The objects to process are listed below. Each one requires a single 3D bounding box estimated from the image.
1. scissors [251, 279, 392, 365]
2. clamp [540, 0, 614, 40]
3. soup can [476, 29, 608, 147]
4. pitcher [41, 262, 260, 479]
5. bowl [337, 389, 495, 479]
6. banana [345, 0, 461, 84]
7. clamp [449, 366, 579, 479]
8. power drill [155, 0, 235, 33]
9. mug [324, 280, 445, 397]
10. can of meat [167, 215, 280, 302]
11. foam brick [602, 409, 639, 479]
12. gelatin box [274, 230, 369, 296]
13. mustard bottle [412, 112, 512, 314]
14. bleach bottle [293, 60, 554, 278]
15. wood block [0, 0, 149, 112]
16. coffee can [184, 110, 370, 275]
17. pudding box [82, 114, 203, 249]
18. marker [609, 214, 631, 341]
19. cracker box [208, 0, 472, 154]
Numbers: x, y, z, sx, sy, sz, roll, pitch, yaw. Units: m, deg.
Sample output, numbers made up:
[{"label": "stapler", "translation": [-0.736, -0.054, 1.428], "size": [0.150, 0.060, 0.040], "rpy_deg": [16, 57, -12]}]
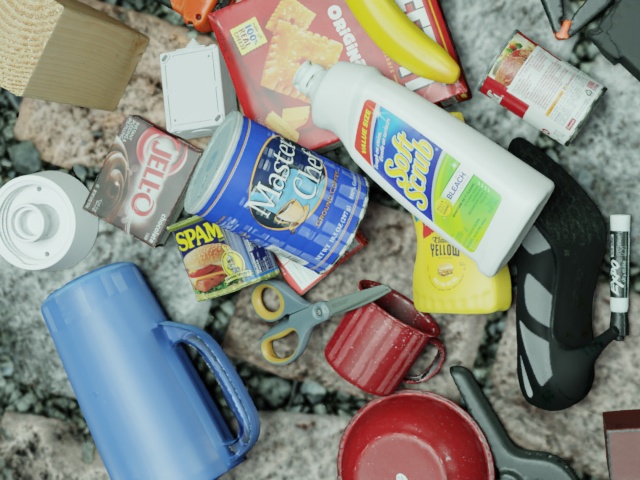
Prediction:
[{"label": "scissors", "translation": [-0.010, 0.056, 1.037], "size": [0.202, 0.016, 0.096], "rpy_deg": [-44, 68, 44]}, {"label": "clamp", "translation": [0.259, -0.271, 0.997], "size": [0.120, 0.039, 0.171], "rpy_deg": [8, 101, 16]}, {"label": "soup can", "translation": [0.208, -0.142, 1.001], "size": [0.102, 0.068, 0.068], "rpy_deg": [34, 100, 8]}, {"label": "pitcher", "translation": [-0.175, 0.144, 1.074], "size": [0.149, 0.145, 0.243], "rpy_deg": [-25, 84, -22]}, {"label": "bowl", "translation": [0.084, 0.227, 1.029], "size": [0.162, 0.055, 0.162], "rpy_deg": [0, 90, 20]}, {"label": "banana", "translation": [0.057, -0.219, 0.964], "size": [0.070, 0.037, 0.198], "rpy_deg": [-25, 93, 48]}, {"label": "clamp", "translation": [0.175, 0.245, 1.047], "size": [0.210, 0.036, 0.165], "rpy_deg": [34, 101, 12]}, {"label": "power drill", "translation": [-0.158, -0.310, 1.077], "size": [0.188, 0.057, 0.184], "rpy_deg": [32, 103, 12]}, {"label": "mug", "translation": [0.067, 0.103, 1.042], "size": [0.117, 0.093, 0.081], "rpy_deg": [26, 105, -20]}, {"label": "can of meat", "translation": [-0.096, 0.009, 1.068], "size": [0.102, 0.057, 0.084], "rpy_deg": [-18, 93, 43]}, {"label": "foam brick", "translation": [0.293, 0.192, 0.998], "size": [0.053, 0.078, 0.051], "rpy_deg": [-6, 93, 14]}, {"label": "gelatin box", "translation": [-0.007, 0.001, 1.076], "size": [0.089, 0.030, 0.073], "rpy_deg": [-39, 84, 14]}, {"label": "mustard bottle", "translation": [0.132, -0.026, 1.023], "size": [0.096, 0.058, 0.191], "rpy_deg": [-1, 91, 42]}, {"label": "bleach bottle", "translation": [0.079, -0.078, 0.960], "size": [0.251, 0.068, 0.103], "rpy_deg": [35, 126, 14]}, {"label": "wood block", "translation": [-0.256, -0.189, 1.028], "size": [0.090, 0.206, 0.091], "rpy_deg": [29, 99, 9]}, {"label": "coffee can", "translation": [-0.040, -0.043, 0.984], "size": [0.140, 0.103, 0.103], "rpy_deg": [26, 99, -17]}, {"label": "pudding box", "translation": [-0.180, -0.061, 1.105], "size": [0.090, 0.039, 0.113], "rpy_deg": [28, 98, 9]}, {"label": "marker", "translation": [0.286, 0.036, 1.019], "size": [0.020, 0.020, 0.121], "rpy_deg": [0, 94, 12]}, {"label": "cracker box", "translation": [0.019, -0.179, 1.037], "size": [0.214, 0.072, 0.164], "rpy_deg": [-20, 90, 12]}]
